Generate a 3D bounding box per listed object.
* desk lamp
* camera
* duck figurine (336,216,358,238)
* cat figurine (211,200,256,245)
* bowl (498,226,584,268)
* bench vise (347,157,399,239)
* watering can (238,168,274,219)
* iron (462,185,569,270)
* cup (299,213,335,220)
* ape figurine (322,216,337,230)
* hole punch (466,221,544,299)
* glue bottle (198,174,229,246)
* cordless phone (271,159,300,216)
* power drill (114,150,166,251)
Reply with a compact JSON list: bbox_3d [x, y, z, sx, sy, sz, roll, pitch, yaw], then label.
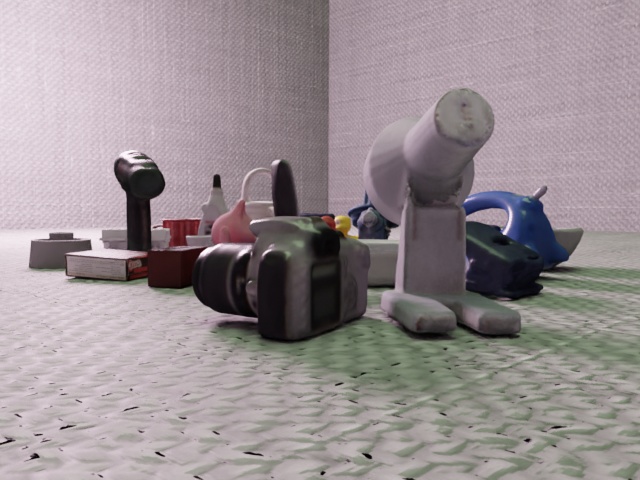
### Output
[{"bbox_3d":[0.117,-0.030,0.566,0.118,0.213,0.203,0,4,-8],"label":"desk lamp"},{"bbox_3d":[-0.039,0.027,0.538,0.136,0.101,0.144,2,4,30],"label":"camera"},{"bbox_3d":[0.058,-0.015,1.385,0.105,0.086,0.077,-1,4,-18],"label":"duck figurine"},{"bbox_3d":[-0.117,0.005,0.761,0.067,0.118,0.128,0,4,2],"label":"cat figurine"},{"bbox_3d":[0.377,0.013,1.021,0.167,0.075,0.167,0,3,0],"label":"bowl"},{"bbox_3d":[0.125,-0.071,1.201,0.121,0.220,0.207,0,4,-7],"label":"bench vise"},{"bbox_3d":[-0.138,-0.065,1.294,0.172,0.194,0.101,3,4,37],"label":"watering can"},{"bbox_3d":[0.258,-0.015,0.924,0.119,0.141,0.257,-3,4,-39],"label":"iron"},{"bbox_3d":[-0.014,-0.009,1.195,0.091,0.095,0.118,0,3,2],"label":"cup"},{"bbox_3d":[0.009,0.004,1.011,0.078,0.092,0.076,0,4,-6],"label":"ape figurine"},{"bbox_3d":[0.223,0.022,0.721,0.100,0.091,0.109,3,5,43],"label":"hole punch"},{"bbox_3d":[-0.210,-0.047,1.159,0.078,0.173,0.037,1,4,11],"label":"glue bottle"},{"bbox_3d":[-0.072,-0.041,0.966,0.094,0.185,0.147,-2,4,-30],"label":"cordless phone"},{"bbox_3d":[-0.322,-0.055,1.000,0.076,0.208,0.228,-2,4,-29],"label":"power drill"}]
